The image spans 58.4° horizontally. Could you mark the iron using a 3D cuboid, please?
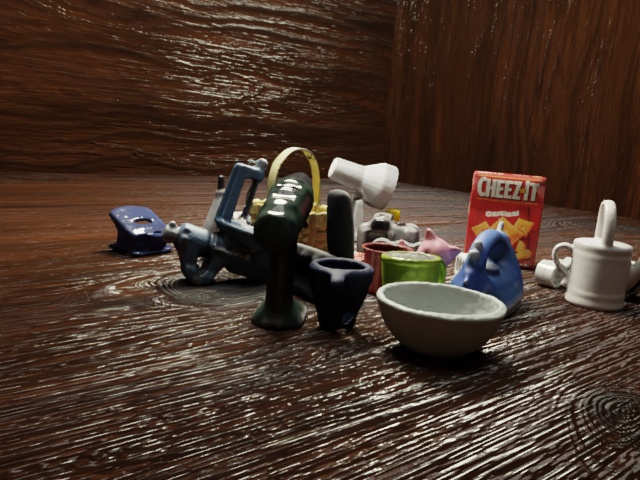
[{"bbox_3d":[0.269,0.049,0.948,0.118,0.141,0.259,10,12,27],"label":"iron"}]

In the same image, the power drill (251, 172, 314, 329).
[{"bbox_3d":[-0.050,0.011,0.827,0.075,0.208,0.230,5,10,4],"label":"power drill"}]

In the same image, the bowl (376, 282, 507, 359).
[{"bbox_3d":[0.154,0.110,0.750,0.167,0.075,0.167,4,10,-1],"label":"bowl"}]

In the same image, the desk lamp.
[{"bbox_3d":[0.094,-0.105,1.506,0.203,0.213,0.117,3,11,-10],"label":"desk lamp"}]

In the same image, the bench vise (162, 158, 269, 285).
[{"bbox_3d":[-0.156,-0.033,0.988,0.208,0.220,0.121,-4,14,-40],"label":"bench vise"}]

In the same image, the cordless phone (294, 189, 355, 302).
[{"bbox_3d":[0.009,0.003,0.960,0.094,0.185,0.147,-5,14,-40],"label":"cordless phone"}]

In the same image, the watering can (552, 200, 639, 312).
[{"bbox_3d":[0.521,0.025,1.043,0.173,0.194,0.101,4,10,-2],"label":"watering can"}]

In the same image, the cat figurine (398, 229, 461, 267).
[{"bbox_3d":[0.192,0.034,1.061,0.067,0.118,0.127,-6,15,-44],"label":"cat figurine"}]

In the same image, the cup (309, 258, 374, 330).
[{"bbox_3d":[0.026,0.081,0.795,0.091,0.095,0.118,5,10,5],"label":"cup"}]

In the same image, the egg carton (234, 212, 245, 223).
[{"bbox_3d":[-0.153,-0.031,1.398,0.151,0.069,0.107,-6,15,-44],"label":"egg carton"}]

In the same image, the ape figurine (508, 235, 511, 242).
[{"bbox_3d":[0.386,0.032,1.230,0.076,0.092,0.077,-1,12,-28],"label":"ape figurine"}]

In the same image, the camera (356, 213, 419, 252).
[{"bbox_3d":[0.168,-0.015,1.365,0.143,0.101,0.137,7,11,12],"label":"camera"}]

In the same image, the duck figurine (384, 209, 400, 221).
[{"bbox_3d":[0.200,-0.042,1.567,0.104,0.086,0.077,5,10,2],"label":"duck figurine"}]

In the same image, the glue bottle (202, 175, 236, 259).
[{"bbox_3d":[-0.203,-0.045,1.167,0.078,0.173,0.037,-5,14,-41],"label":"glue bottle"}]

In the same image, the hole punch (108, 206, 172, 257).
[{"bbox_3d":[-0.369,-0.021,1.187,0.100,0.091,0.109,11,12,33],"label":"hole punch"}]
